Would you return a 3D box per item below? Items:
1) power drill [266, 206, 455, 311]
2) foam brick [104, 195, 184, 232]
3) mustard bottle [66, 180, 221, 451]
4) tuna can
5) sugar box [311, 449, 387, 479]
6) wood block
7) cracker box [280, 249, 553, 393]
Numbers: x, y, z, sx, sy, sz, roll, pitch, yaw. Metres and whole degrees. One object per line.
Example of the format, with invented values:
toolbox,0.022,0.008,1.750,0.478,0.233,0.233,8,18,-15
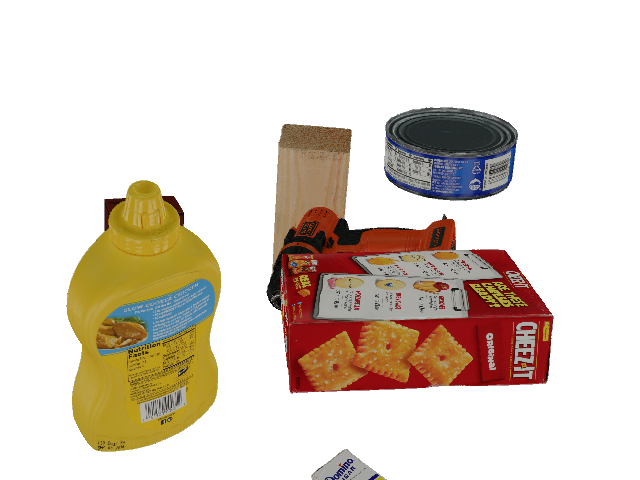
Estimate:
power drill,0.046,0.022,1.144,0.188,0.057,0.184,4,31,14
foam brick,-0.187,-0.014,1.127,0.078,0.051,0.053,-4,24,-17
mustard bottle,-0.109,0.044,0.662,0.096,0.192,0.058,-18,46,-27
tuna can,0.084,-0.057,0.699,0.086,0.034,0.086,1,26,-1
sugar box,0.068,0.243,0.821,0.048,0.093,0.176,-34,38,-28
wood block,-0.013,-0.036,1.372,0.090,0.206,0.091,5,26,0
cracker box,0.074,0.067,0.928,0.213,0.072,0.164,-1,19,-4
